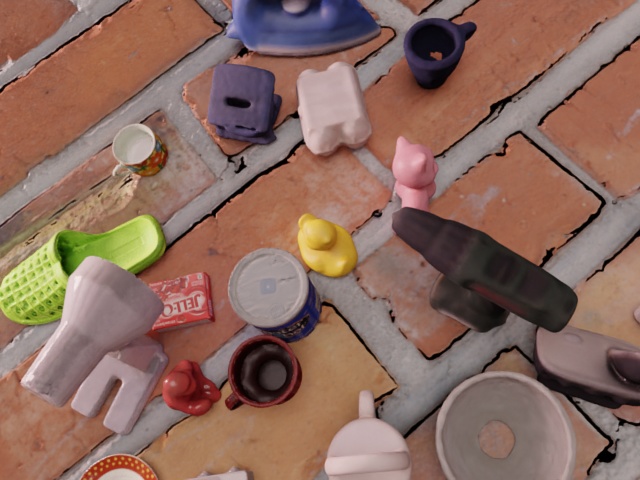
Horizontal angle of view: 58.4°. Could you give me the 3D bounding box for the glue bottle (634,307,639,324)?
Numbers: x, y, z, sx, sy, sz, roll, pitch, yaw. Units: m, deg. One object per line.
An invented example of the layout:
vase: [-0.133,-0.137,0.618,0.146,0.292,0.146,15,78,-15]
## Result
glue bottle: [0.452,0.067,0.701,0.078,0.173,0.037,-37,71,-5]

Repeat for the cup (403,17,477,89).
cup: [0.187,-0.288,0.893,0.118,0.095,0.091,-28,71,-2]

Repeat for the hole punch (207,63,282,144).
hole punch: [-0.120,-0.215,0.910,0.108,0.091,0.101,11,74,11]

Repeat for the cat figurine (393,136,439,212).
cat figurine: [0.136,-0.079,0.819,0.067,0.118,0.128,0,72,8]

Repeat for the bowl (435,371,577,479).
bowl: [0.227,0.253,0.721,0.167,0.075,0.167,-2,72,7]

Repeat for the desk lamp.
desk lamp: [-0.279,0.143,0.747,0.117,0.214,0.203,22,76,14]

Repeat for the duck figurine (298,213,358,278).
duck figurine: [0.008,0.003,0.825,0.077,0.086,0.104,-42,72,-7]

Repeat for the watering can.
watering can: [0.061,0.269,0.673,0.101,0.194,0.172,-25,70,-1]

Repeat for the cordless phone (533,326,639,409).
cordless phone: [0.342,0.142,0.684,0.147,0.185,0.094,11,74,11]

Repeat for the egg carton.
egg carton: [0.018,-0.207,0.901,0.107,0.069,0.150,-14,71,3]

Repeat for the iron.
iron: [-0.031,-0.387,0.928,0.258,0.141,0.119,5,72,9]

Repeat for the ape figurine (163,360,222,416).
ape figurine: [-0.184,0.201,0.780,0.076,0.092,0.078,-9,71,4]

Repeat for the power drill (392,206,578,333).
power drill: [0.193,0.050,0.721,0.229,0.208,0.076,26,77,15]
